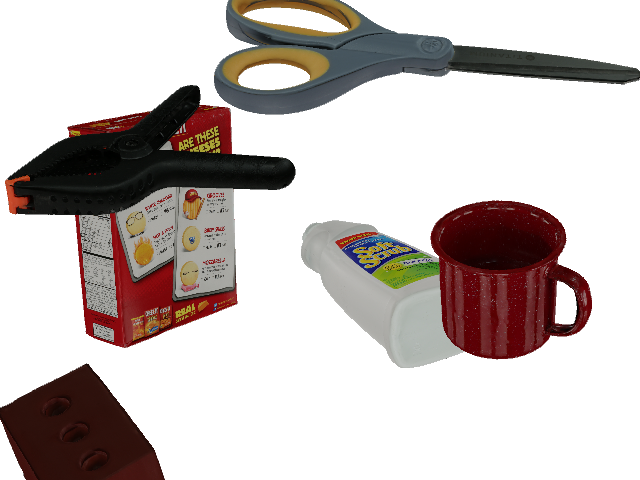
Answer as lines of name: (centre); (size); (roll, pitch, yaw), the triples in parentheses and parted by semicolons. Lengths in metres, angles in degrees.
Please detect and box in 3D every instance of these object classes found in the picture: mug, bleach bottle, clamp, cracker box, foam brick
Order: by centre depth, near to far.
foam brick: (-0.116, 0.111, 0.527); (0.052, 0.051, 0.078); (-27, 42, -24)
mug: (0.136, 0.033, 0.753); (0.117, 0.081, 0.093); (17, 40, 32)
clamp: (-0.135, -0.058, 0.824); (0.209, 0.036, 0.165); (-25, 42, -34)
bleach bottle: (0.044, 0.032, 0.967); (0.102, 0.068, 0.251); (-13, 22, -24)
cracker box: (-0.164, -0.020, 1.071); (0.072, 0.214, 0.163); (11, 20, 37)

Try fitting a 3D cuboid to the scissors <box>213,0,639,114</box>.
scissors: (0.038, -0.077, 0.499); (0.202, 0.016, 0.096); (19, 51, 19)
